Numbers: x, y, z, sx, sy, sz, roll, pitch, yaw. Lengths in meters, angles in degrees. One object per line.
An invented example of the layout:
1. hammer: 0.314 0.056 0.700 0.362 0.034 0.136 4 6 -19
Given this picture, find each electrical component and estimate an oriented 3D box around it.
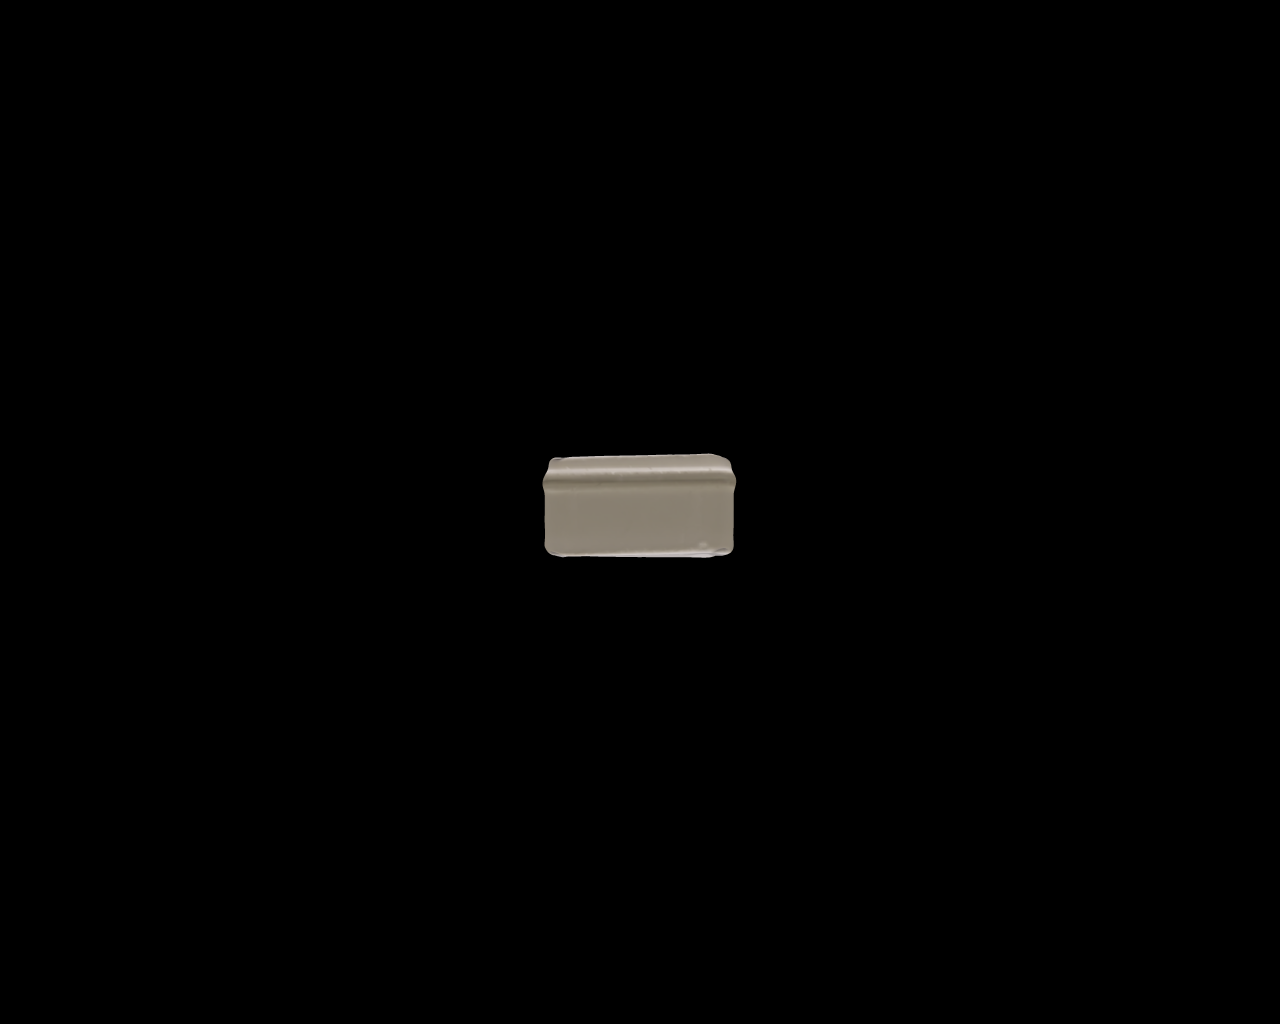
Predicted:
1. electrical component: 0.001 -0.003 0.650 0.113 0.057 0.078 0 -4 2
